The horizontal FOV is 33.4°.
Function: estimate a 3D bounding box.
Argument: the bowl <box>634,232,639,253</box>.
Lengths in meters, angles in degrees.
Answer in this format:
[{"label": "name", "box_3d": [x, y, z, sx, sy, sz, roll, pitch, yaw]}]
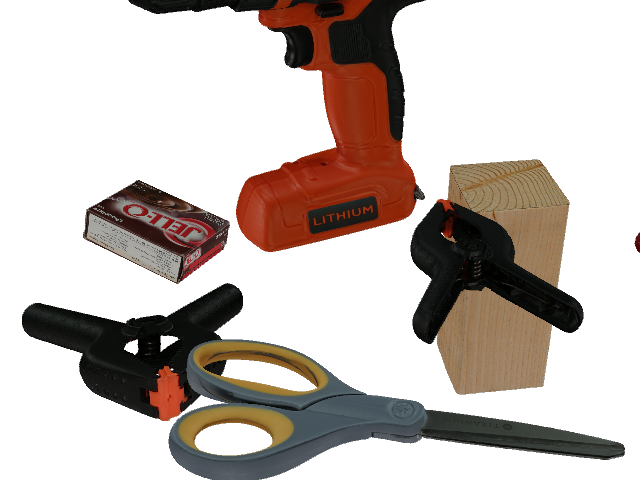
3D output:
[{"label": "bowl", "box_3d": [0.409, 0.028, 1.108, 0.162, 0.055, 0.162, -3, 22, 1]}]

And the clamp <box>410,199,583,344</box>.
[{"label": "clamp", "box_3d": [0.123, 0.021, 0.796, 0.120, 0.039, 0.171, 6, 33, -4]}]

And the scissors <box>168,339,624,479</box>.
[{"label": "scissors", "box_3d": [0.022, 0.088, 0.465, 0.202, 0.016, 0.096, 15, 34, 22]}]

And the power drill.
[{"label": "power drill", "box_3d": [-0.011, -0.088, 0.571, 0.184, 0.188, 0.057, -13, 36, -18]}]

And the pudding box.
[{"label": "pudding box", "box_3d": [-0.159, -0.010, 1.038, 0.113, 0.039, 0.089, 22, 29, 16]}]

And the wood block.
[{"label": "wood block", "box_3d": [0.169, 0.036, 1.017, 0.090, 0.206, 0.090, -4, 32, -6]}]

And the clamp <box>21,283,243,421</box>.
[{"label": "clamp", "box_3d": [-0.108, 0.069, 0.729, 0.164, 0.036, 0.210, -8, 15, -21]}]
